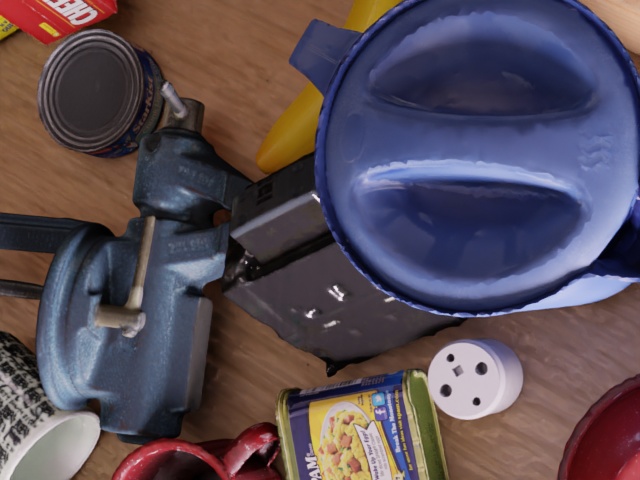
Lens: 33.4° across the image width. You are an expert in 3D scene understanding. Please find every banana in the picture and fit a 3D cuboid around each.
[{"bbox_3d":[0.020,-0.127,0.673,0.070,0.037,0.198,22,92,40],"label":"banana"}]

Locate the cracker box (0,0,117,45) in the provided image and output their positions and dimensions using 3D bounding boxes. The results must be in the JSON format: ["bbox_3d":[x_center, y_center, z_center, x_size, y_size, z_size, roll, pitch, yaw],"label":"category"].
[{"bbox_3d":[-0.211,-0.261,0.693,0.072,0.164,0.214,-19,68,20],"label":"cracker box"}]

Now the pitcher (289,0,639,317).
[{"bbox_3d":[0.094,-0.033,0.518,0.145,0.242,0.149,-15,79,20],"label":"pitcher"}]

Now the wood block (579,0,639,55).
[{"bbox_3d":[0.188,-0.150,0.574,0.206,0.090,0.091,32,96,22],"label":"wood block"}]

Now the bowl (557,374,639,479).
[{"bbox_3d":[0.200,0.145,0.559,0.162,0.055,0.162,-3,83,22],"label":"bowl"}]

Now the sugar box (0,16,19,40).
[{"bbox_3d":[-0.267,-0.233,0.795,0.093,0.048,0.176,-25,72,18],"label":"sugar box"}]

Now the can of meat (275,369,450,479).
[{"bbox_3d":[0.027,0.131,0.631,0.084,0.057,0.102,-14,80,18],"label":"can of meat"}]

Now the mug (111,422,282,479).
[{"bbox_3d":[-0.064,0.156,0.652,0.093,0.081,0.117,41,101,21],"label":"mug"}]

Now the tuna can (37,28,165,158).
[{"bbox_3d":[-0.151,-0.100,0.739,0.086,0.033,0.086,-2,84,22],"label":"tuna can"}]
